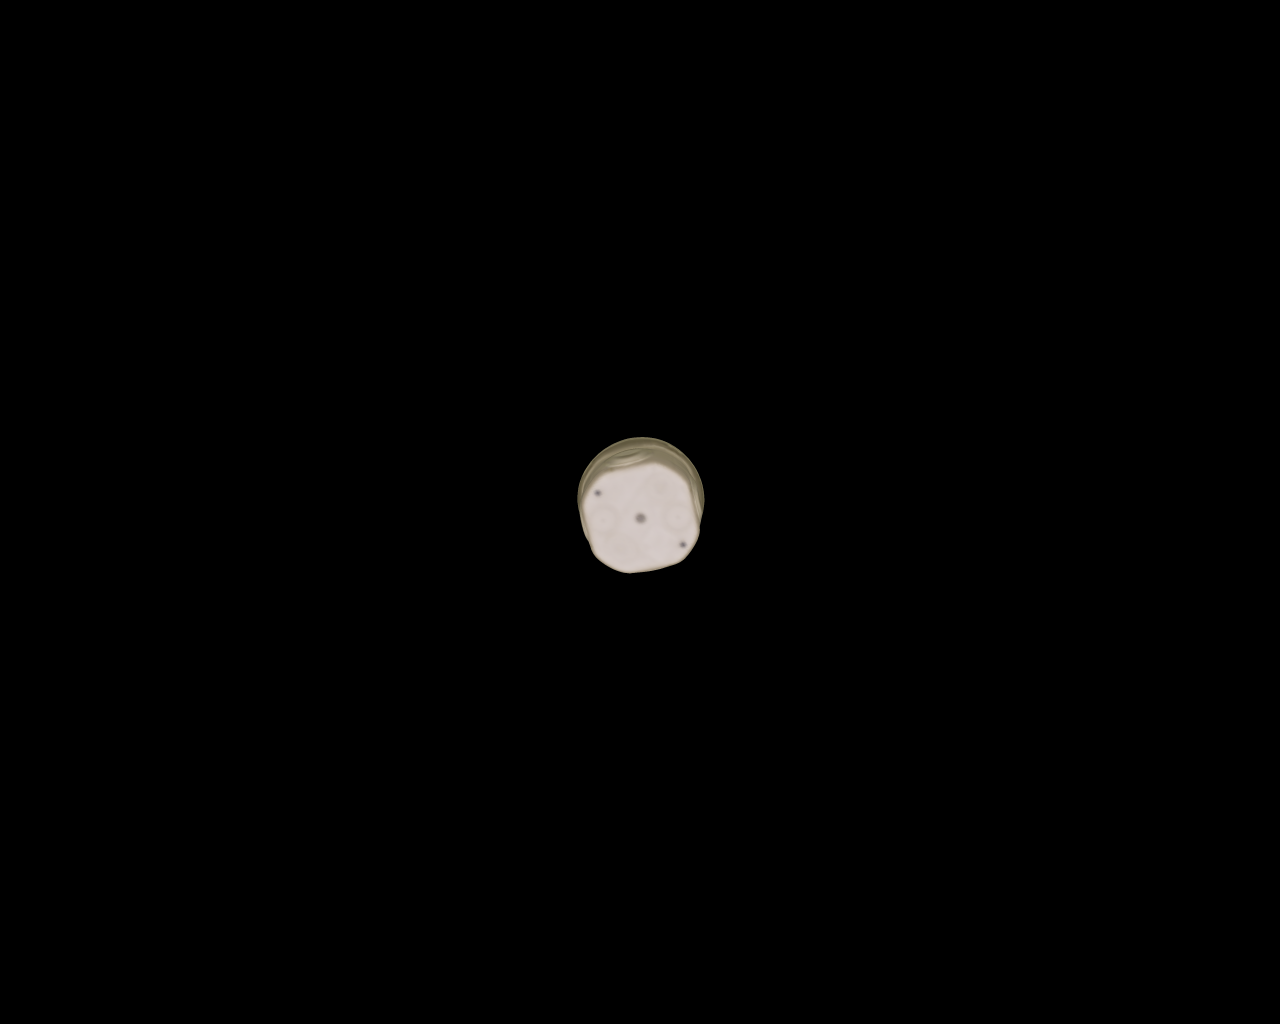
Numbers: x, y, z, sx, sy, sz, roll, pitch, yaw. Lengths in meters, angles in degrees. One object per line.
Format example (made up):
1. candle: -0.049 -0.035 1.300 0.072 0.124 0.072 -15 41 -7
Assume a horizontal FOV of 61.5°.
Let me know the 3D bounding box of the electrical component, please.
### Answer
1. electrical component: 0.001 -0.003 0.650 0.080 0.080 0.051 0 16 0
